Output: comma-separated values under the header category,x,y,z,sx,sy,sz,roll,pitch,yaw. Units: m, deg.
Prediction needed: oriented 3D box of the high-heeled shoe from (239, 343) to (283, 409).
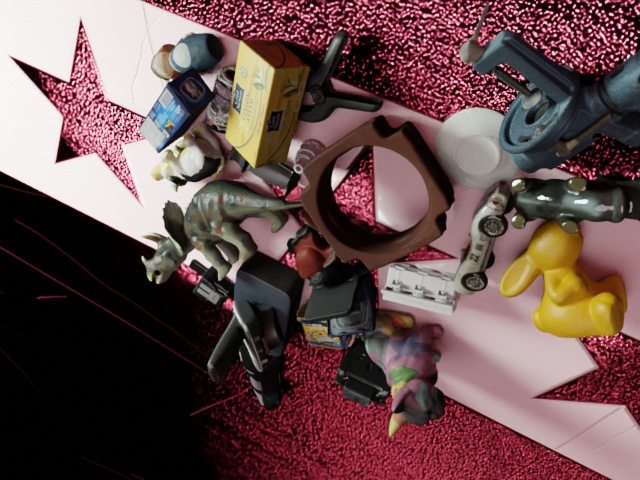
category,x,y,z,sx,sy,sz,roll,pitch,yaw
high-heeled shoe,-0.152,0.310,1.331,0.145,0.086,0.248,-3,109,69

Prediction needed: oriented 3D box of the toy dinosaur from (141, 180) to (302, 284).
category,x,y,z,sx,sy,sz,roll,pitch,yaw
toy dinosaur,-0.195,-0.042,1.025,0.192,0.131,0.405,45,129,-10

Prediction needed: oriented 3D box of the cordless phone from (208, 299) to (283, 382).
category,x,y,z,sx,sy,sz,roll,pitch,yaw
cordless phone,-0.154,0.224,1.060,0.089,0.184,0.146,4,128,21

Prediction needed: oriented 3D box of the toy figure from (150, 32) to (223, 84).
category,x,y,z,sx,sy,sz,roll,pitch,yaw
toy figure,-0.228,-0.297,0.881,0.155,0.064,0.057,-5,167,33

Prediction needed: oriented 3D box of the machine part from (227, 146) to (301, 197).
category,x,y,z,sx,sy,sz,roll,pitch,yaw
machine part,-0.098,-0.136,0.944,0.139,0.039,0.084,35,128,3

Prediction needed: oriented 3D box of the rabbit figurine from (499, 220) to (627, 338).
category,x,y,z,sx,sy,sz,roll,pitch,yaw
rabbit figurine,0.357,0.048,0.796,0.162,0.122,0.173,-9,106,45

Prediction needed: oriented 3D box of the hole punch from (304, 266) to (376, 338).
category,x,y,z,sx,sy,sz,roll,pitch,yaw
hole punch,0.046,0.119,1.015,0.142,0.116,0.092,-18,132,37

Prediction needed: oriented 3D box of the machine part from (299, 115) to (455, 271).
category,x,y,z,sx,sy,sz,roll,pitch,yaw
machine part,0.087,-0.072,0.826,0.201,0.087,0.201,-30,101,26

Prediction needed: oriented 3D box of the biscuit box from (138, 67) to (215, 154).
category,x,y,z,sx,sy,sz,roll,pitch,yaw
biscuit box,-0.248,-0.215,0.914,0.059,0.063,0.203,51,149,-13

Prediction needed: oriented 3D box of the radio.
category,x,y,z,sx,sy,sz,roll,pitch,yaw
radio,-0.114,0.143,1.153,0.131,0.073,0.229,23,135,12

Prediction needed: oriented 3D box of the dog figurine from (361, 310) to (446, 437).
category,x,y,z,sx,sy,sz,roll,pitch,yaw
dog figurine,0.143,0.242,0.981,0.192,0.219,0.108,16,128,18

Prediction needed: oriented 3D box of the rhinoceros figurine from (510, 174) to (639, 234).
category,x,y,z,sx,sy,sz,roll,pitch,yaw
rhinoceros figurine,0.346,-0.049,0.709,0.191,0.112,0.073,5,99,43

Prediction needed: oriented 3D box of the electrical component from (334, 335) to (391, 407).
category,x,y,z,sx,sy,sz,roll,pitch,yaw
electrical component,0.096,0.270,1.088,0.115,0.134,0.058,20,133,13

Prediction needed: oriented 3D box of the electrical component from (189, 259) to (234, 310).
category,x,y,z,sx,sy,sz,roll,pitch,yaw
electrical component,-0.253,0.095,1.213,0.119,0.048,0.075,39,133,-5

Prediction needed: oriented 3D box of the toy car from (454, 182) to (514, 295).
category,x,y,z,sx,sy,sz,roll,pitch,yaw
toy car,0.250,0.002,0.824,0.056,0.073,0.201,18,134,17

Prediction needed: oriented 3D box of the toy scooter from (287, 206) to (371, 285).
category,x,y,z,sx,sy,sz,roll,pitch,yaw
toy scooter,-0.002,-0.003,0.969,0.135,0.075,0.184,43,131,-7

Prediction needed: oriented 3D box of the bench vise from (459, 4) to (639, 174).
category,x,y,z,sx,sy,sz,roll,pitch,yaw
bench vise,0.276,-0.174,0.626,0.240,0.129,0.223,28,155,-17

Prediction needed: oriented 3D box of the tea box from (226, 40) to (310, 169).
category,x,y,z,sx,sy,sz,roll,pitch,yaw
tea box,-0.085,-0.208,0.826,0.098,0.068,0.169,45,137,32

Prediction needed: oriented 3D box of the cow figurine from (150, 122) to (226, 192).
category,x,y,z,sx,sy,sz,roll,pitch,yaw
cow figurine,-0.247,-0.140,1.011,0.167,0.068,0.098,-27,115,42
